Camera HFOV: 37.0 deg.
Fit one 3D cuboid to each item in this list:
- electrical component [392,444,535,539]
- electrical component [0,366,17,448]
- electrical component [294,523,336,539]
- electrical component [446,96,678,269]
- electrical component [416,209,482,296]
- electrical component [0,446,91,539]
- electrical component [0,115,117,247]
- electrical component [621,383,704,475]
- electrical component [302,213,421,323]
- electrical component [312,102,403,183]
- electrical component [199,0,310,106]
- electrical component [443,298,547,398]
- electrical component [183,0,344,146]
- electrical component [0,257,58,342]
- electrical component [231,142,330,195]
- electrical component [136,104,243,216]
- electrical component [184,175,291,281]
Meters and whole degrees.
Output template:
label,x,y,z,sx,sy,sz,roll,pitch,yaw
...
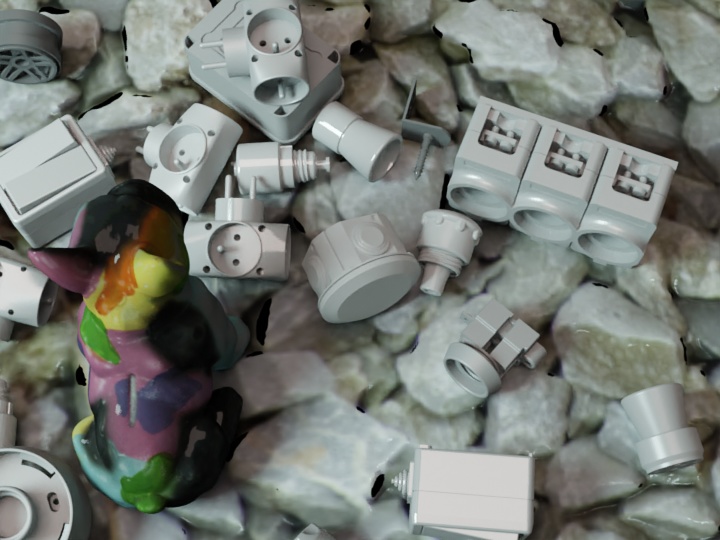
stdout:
label,x,y,z,sx,sy,sz,roll,pitch,yaw
electrical component,0.069,0.158,0.740,0.096,0.061,0.061,4,70,2
electrical component,-0.269,0.107,0.776,0.040,0.040,0.078,-2,70,0
electrical component,-0.023,0.207,0.734,0.062,0.043,0.043,38,75,12
electrical component,0.146,-0.060,0.805,0.150,0.089,0.061,20,71,8
electrical component,0.063,-0.012,0.814,0.048,0.048,0.062,17,78,7
electrical component,-0.237,0.169,0.732,0.099,0.064,0.099,1,77,-6
electrical component,-0.233,-0.073,0.832,0.096,0.061,0.061,-33,72,-10
electrical component,0.215,0.113,0.764,0.045,0.045,0.055,-13,70,-4
electrical component,0.000,0.000,0.792,0.080,0.080,0.051,-24,66,-8
electrical component,-0.005,-0.104,0.851,0.065,0.044,0.044,35,74,17
electrical component,-0.081,-0.166,0.810,0.079,0.044,0.077,-7,70,-2
electrical component,0.094,0.060,0.786,0.066,0.048,0.055,39,68,14
electrical component,-0.076,-0.162,0.864,0.113,0.057,0.078,38,75,14
electrical component,-0.275,0.030,0.803,0.077,0.043,0.079,14,82,0
electrical component,-0.063,-0.080,0.843,0.078,0.040,0.040,-3,70,0
electrical component,-0.143,-0.092,0.845,0.079,0.044,0.077,23,82,27
electrical component,-0.092,-0.033,0.817,0.077,0.044,0.079,2,88,2
